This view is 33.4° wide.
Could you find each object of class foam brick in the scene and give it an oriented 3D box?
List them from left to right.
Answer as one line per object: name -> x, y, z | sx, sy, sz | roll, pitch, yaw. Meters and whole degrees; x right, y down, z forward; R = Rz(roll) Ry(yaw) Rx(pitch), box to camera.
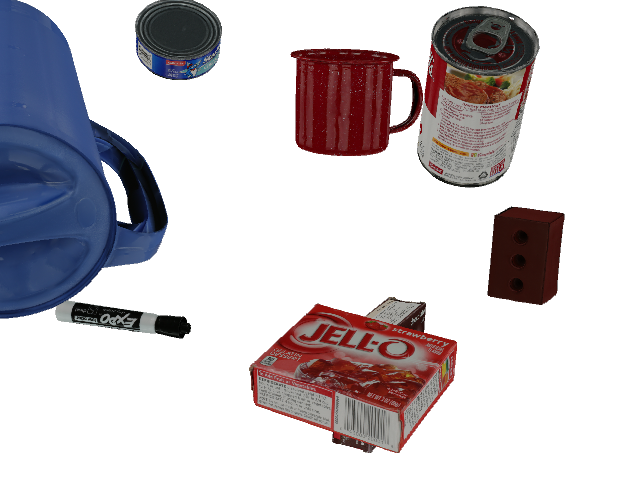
foam brick -> 0.186, 0.013, 0.963 | 0.053, 0.078, 0.051 | 9, 16, 26

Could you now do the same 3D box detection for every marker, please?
marker -> -0.168, 0.067, 0.912 | 0.121, 0.020, 0.020 | 7, 2, 15

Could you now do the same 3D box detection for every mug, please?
mug -> 0.031, -0.120, 0.921 | 0.117, 0.081, 0.093 | -2, 16, -14

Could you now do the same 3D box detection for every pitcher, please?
pitcher -> -0.202, -0.067, 0.710 | 0.145, 0.149, 0.243 | -26, 36, 2

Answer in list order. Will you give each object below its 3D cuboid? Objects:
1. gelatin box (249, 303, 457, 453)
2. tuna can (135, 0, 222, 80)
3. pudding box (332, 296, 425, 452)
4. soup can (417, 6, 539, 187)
gelatin box -> 0.018, 0.070, 0.571 | 0.089, 0.030, 0.073 | 14, 30, 26
tuna can -> -0.143, -0.202, 1.070 | 0.086, 0.086, 0.034 | 0, -35, -9
pudding box -> 0.048, 0.105, 0.861 | 0.039, 0.090, 0.113 | 10, 20, 22
soup can -> 0.102, -0.094, 0.707 | 0.068, 0.068, 0.102 | 0, -42, -2
